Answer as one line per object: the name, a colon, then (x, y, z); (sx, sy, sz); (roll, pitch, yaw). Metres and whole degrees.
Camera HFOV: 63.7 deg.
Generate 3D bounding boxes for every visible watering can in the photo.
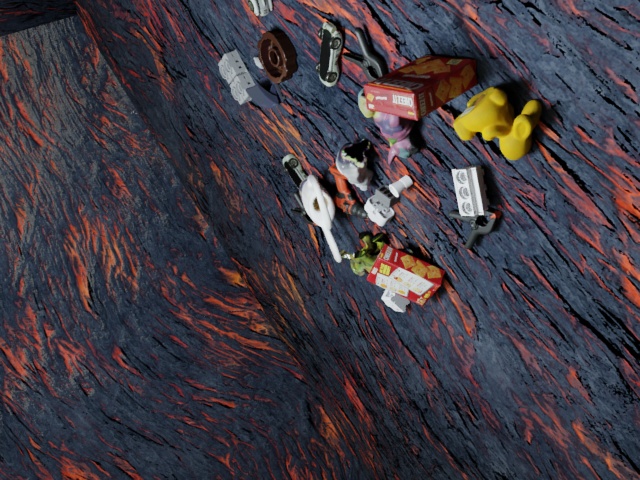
watering can: (0.006, -0.098, 1.938); (0.228, 0.104, 0.341); (-119, 11, -63)

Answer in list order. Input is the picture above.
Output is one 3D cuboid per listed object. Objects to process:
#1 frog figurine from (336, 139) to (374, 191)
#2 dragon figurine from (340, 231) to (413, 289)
frog figurine: (0.113, -0.236, 1.677); (0.156, 0.123, 0.140); (86, 176, -57)
dragon figurine: (0.227, 0.097, 1.874); (0.411, 0.124, 0.239); (11, 145, 53)
